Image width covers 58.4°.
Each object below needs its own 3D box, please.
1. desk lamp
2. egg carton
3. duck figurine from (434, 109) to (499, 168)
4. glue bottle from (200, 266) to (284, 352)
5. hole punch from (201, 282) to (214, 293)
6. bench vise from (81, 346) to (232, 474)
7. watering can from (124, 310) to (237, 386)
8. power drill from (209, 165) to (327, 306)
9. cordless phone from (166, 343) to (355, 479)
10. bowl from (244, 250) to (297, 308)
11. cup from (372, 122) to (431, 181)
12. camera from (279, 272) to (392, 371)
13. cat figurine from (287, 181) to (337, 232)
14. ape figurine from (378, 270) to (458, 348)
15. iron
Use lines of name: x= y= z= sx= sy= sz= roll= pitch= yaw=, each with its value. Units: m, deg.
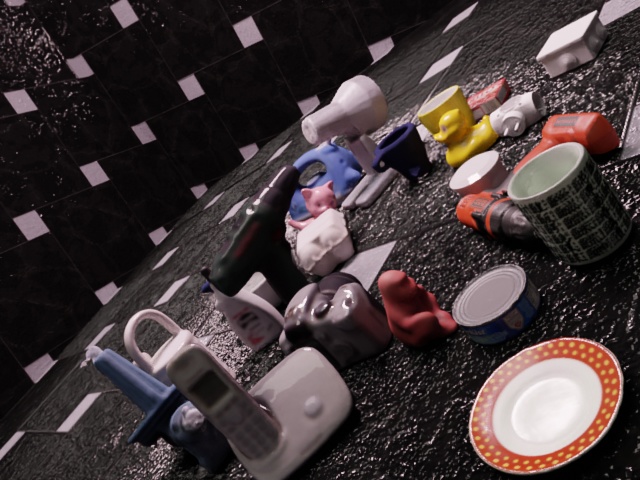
desk lamp: x=0.074 y=-0.207 z=1.193 sx=0.203 sy=0.214 sz=0.117 roll=-49 pitch=18 yaw=-22
egg carton: x=0.010 y=0.004 z=1.067 sx=0.107 sy=0.069 sz=0.150 roll=-39 pitch=17 yaw=11
duck figurine: x=0.245 y=-0.186 z=0.980 sx=0.104 sy=0.086 sz=0.077 roll=-34 pitch=19 yaw=26
glue bottle: x=-0.138 y=0.108 z=0.960 sx=0.078 sy=0.173 sz=0.037 roll=-39 pitch=17 yaw=9
hole punch: x=-0.191 y=0.094 z=1.256 sx=0.108 sy=0.091 sz=0.101 roll=-28 pitch=22 yaw=38
bench vise: x=-0.216 y=0.214 z=0.791 sx=0.207 sy=0.220 sz=0.121 roll=-27 pitch=22 yaw=40
watering can: x=-0.242 y=0.198 z=0.934 sx=0.172 sy=0.194 sz=0.101 roll=-36 pitch=18 yaw=21
power drill: x=-0.057 y=0.024 z=0.924 sx=0.230 sy=0.209 sz=0.075 roll=-48 pitch=18 yaw=-19
cordless phone: x=-0.066 y=0.164 z=0.637 sx=0.147 sy=0.185 sz=0.094 roll=-44 pitch=17 yaw=-5
bowl: x=-0.100 y=0.087 z=1.100 sx=0.167 sy=0.075 sz=0.167 roll=-38 pitch=17 yaw=14
cup: x=0.156 y=-0.149 z=1.073 sx=0.118 sy=0.095 sz=0.091 roll=-49 pitch=18 yaw=-21
camera: x=0.020 y=0.093 z=0.768 sx=0.143 sy=0.101 sz=0.137 roll=-30 pitch=21 yaw=36
cat figurine: x=-0.007 y=-0.056 z=1.168 sx=0.127 sy=0.118 sz=0.067 roll=-38 pitch=18 yaw=15
ape figurine: x=0.102 y=0.073 z=0.651 sx=0.076 sy=0.092 sz=0.078 roll=-29 pitch=21 yaw=36
iron: x=-0.016 y=-0.139 z=1.353 sx=0.257 sy=0.141 sz=0.119 roll=-31 pitch=20 yaw=34
